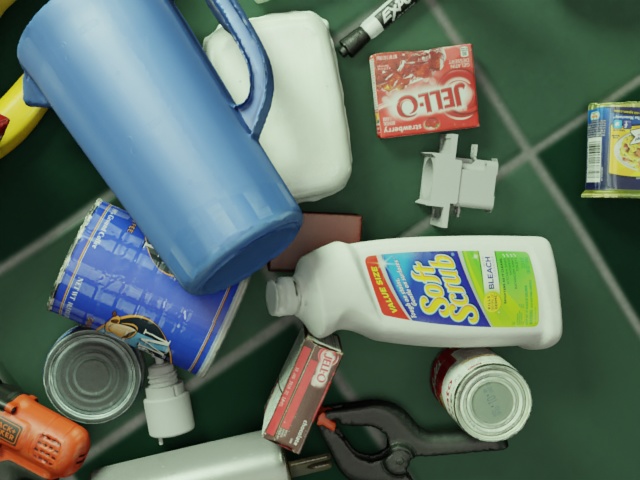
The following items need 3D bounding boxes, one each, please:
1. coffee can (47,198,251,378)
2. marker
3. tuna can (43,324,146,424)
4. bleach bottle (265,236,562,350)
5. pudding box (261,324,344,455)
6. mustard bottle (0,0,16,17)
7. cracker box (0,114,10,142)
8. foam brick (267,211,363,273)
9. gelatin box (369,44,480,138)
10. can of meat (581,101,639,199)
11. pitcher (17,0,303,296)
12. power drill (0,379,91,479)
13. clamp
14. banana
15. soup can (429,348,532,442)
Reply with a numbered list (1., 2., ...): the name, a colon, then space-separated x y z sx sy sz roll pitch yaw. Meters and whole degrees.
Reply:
1. coffee can: -0.140 0.040 0.887 0.140 0.103 0.103 25 92 -6
2. marker: 0.064 -0.201 0.926 0.121 0.020 0.020 -41 97 0
3. tuna can: -0.195 0.115 0.923 0.086 0.034 0.086 0 95 -5
4. bleach bottle: 0.077 0.049 0.885 0.250 0.068 0.102 -2 83 -23
5. pudding box: -0.014 0.122 0.899 0.039 0.113 0.090 25 92 -4
6. mustard bottle: -0.282 -0.215 0.845 0.096 0.058 0.192 38 112 7
7. cracker box: -0.367 -0.034 0.848 0.164 0.072 0.214 27 110 -4
8. foam brick: -0.006 0.001 0.921 0.078 0.053 0.051 3 95 -6
9. gelatin box: 0.091 -0.129 0.929 0.089 0.030 0.073 -6 96 -4
10. can of meat: 0.284 -0.077 0.937 0.102 0.057 0.084 1 93 -6
11. pitcher: -0.111 -0.088 0.827 0.144 0.149 0.243 -27 76 -34
12. power drill: -0.305 0.203 0.900 0.184 0.057 0.188 25 97 12
13. clamp: 0.071 0.203 0.951 0.171 0.039 0.120 19 87 0
14. banana: -0.299 -0.088 0.896 0.197 0.037 0.069 -23 98 -3
15. soup can: 0.137 0.129 0.918 0.068 0.102 0.068 0 95 -5
